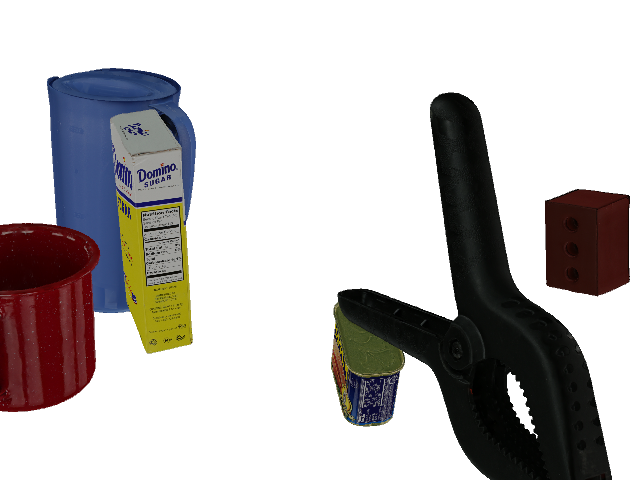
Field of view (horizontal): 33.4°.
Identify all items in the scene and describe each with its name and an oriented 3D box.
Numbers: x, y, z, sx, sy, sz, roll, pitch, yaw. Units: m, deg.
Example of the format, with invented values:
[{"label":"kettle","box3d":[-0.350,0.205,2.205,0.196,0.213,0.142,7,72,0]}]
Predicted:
[{"label":"clamp","box3d":[0.081,0.041,0.525,0.036,0.165,0.210,-8,44,-29]},{"label":"sugar box","box3d":[-0.137,-0.008,0.864,0.048,0.176,0.093,-12,29,-17]},{"label":"mug","box3d":[-0.174,0.050,0.608,0.093,0.081,0.117,4,25,4]},{"label":"can of meat","box3d":[0.044,0.120,1.052,0.057,0.084,0.102,-4,43,-9]},{"label":"foam brick","box3d":[0.224,0.001,0.896,0.051,0.078,0.053,-20,22,-41]},{"label":"pitcher","box3d":[-0.208,-0.049,1.107,0.145,0.243,0.149,1,22,-10]}]
